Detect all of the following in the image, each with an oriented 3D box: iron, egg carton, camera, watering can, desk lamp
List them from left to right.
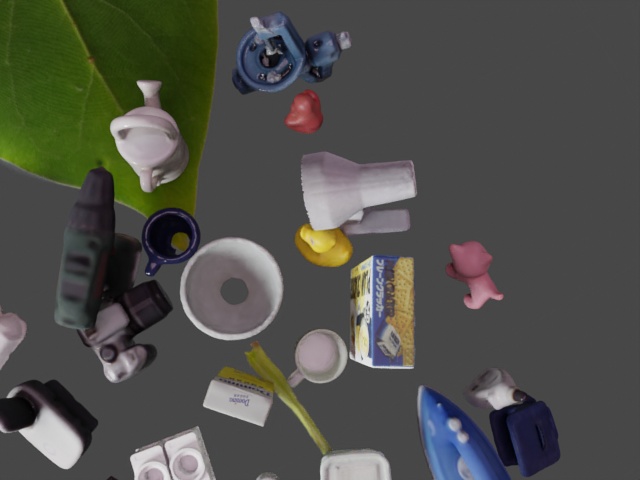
[{"bbox_3d":[-0.542,0.170,0.904,0.107,0.069,0.150,32,80,0],"label":"egg carton"},{"bbox_3d":[-0.302,0.136,0.917,0.137,0.100,0.143,-31,86,-9],"label":"camera"},{"bbox_3d":[-0.276,-0.169,0.917,0.101,0.194,0.173,-21,84,-8],"label":"watering can"},{"bbox_3d":[0.065,-0.075,0.928,0.203,0.213,0.118,-6,82,-6],"label":"desk lamp"},{"bbox_3d":[0.240,0.356,0.919,0.119,0.141,0.258,-28,85,-9],"label":"iron"}]

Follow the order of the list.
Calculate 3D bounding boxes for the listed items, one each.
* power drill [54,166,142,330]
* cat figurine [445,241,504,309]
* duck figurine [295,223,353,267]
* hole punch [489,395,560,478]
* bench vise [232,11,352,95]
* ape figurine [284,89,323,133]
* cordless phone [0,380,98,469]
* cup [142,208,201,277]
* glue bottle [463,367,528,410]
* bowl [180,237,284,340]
[{"bbox_3d":[-0.336,0.021,0.876,0.075,0.208,0.230,10,81,-4],"label":"power drill"},{"bbox_3d":[0.267,0.053,0.978,0.067,0.117,0.128,-34,86,-9],"label":"cat figurine"},{"bbox_3d":[0.009,0.003,0.975,0.104,0.086,0.077,25,80,-1],"label":"duck figurine"},{"bbox_3d":[0.352,0.327,0.960,0.101,0.091,0.109,-14,83,-7],"label":"hole punch"},{"bbox_3d":[-0.052,-0.331,0.950,0.207,0.219,0.121,-35,86,-9],"label":"bench vise"},{"bbox_3d":[-0.028,-0.229,1.002,0.078,0.092,0.076,-36,86,-9],"label":"ape figurine"},{"bbox_3d":[-0.418,0.279,0.842,0.147,0.185,0.094,39,80,1],"label":"cordless phone"},{"bbox_3d":[-0.245,0.011,0.944,0.091,0.095,0.118,28,80,-1],"label":"cup"},{"bbox_3d":[0.291,0.245,0.925,0.078,0.173,0.037,-38,87,-9],"label":"glue bottle"},{"bbox_3d":[-0.144,0.082,0.954,0.167,0.074,0.167,1,82,-6],"label":"bowl"}]
